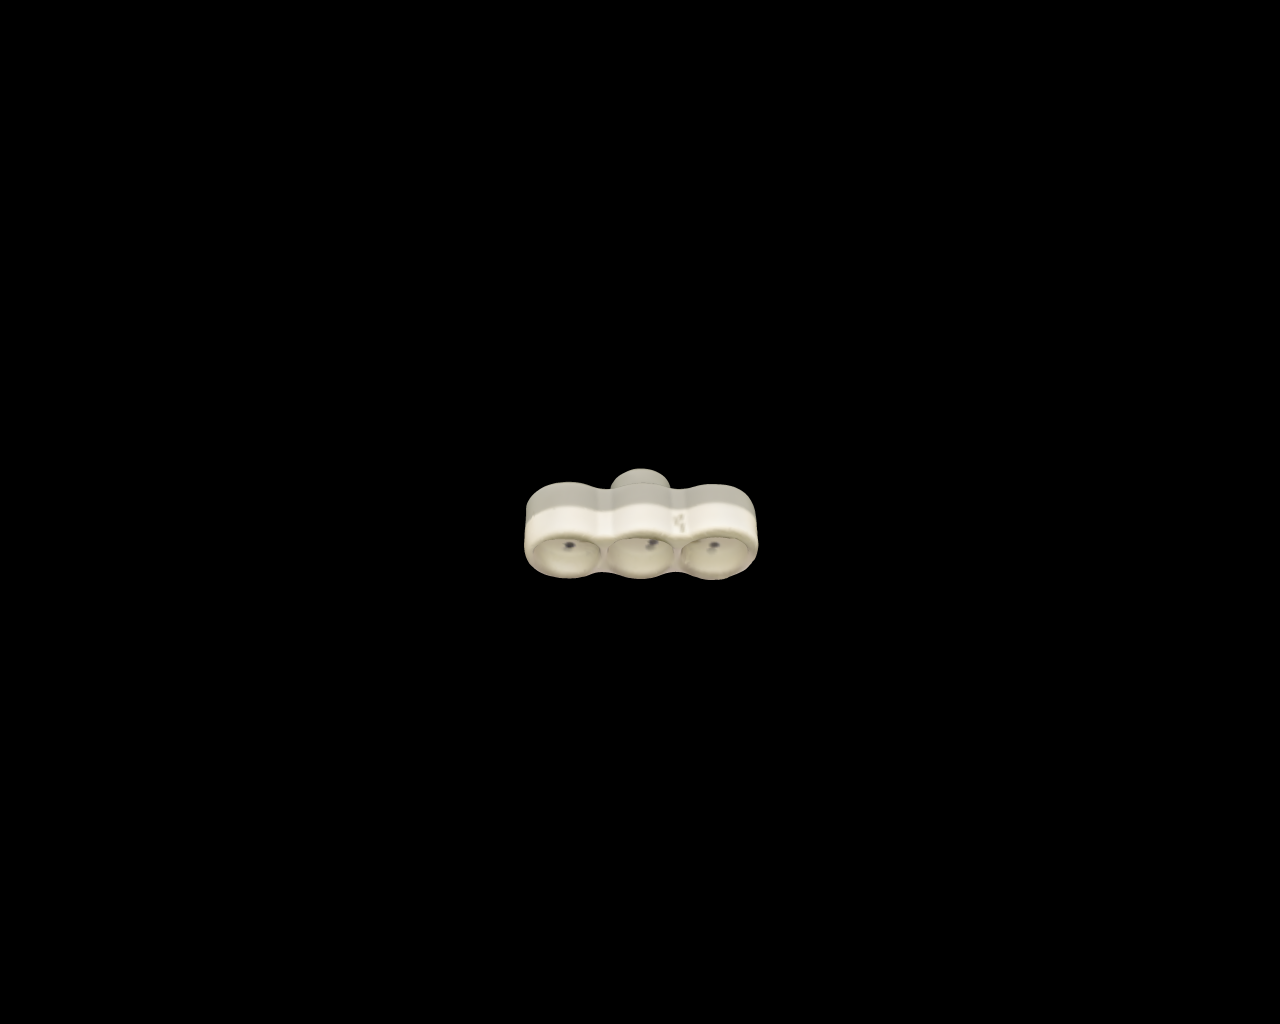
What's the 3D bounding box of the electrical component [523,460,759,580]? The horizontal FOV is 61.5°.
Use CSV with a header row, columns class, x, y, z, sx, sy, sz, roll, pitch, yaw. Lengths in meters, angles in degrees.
class,x,y,z,sx,sy,sz,roll,pitch,yaw
electrical component,0.001,-0.003,0.650,0.138,0.074,0.052,0,-37,0
